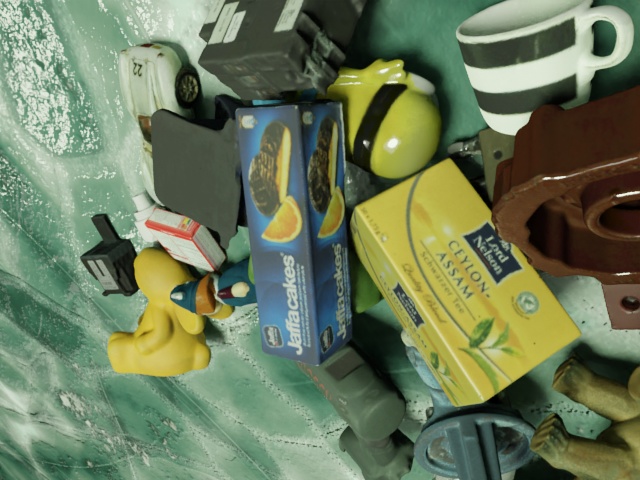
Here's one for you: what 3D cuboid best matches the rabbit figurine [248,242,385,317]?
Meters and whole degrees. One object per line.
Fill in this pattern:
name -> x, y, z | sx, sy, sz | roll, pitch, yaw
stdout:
rabbit figurine -> -0.001, -0.002, 0.552 | 0.159, 0.121, 0.170 | -34, 81, 50

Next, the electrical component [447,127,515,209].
electrical component -> 0.162, -0.056, 0.435 | 0.102, 0.045, 0.078 | -18, 81, 37

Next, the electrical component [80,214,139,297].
electrical component -> -0.312, 0.024, 0.795 | 0.075, 0.048, 0.119 | -1, 121, 33

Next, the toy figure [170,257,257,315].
toy figure -> -0.113, 0.059, 0.654 | 0.155, 0.064, 0.058 | -18, 72, 18

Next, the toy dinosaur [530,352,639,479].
toy dinosaur -> 0.278, 0.180, 0.428 | 0.199, 0.105, 0.470 | 34, 156, 15

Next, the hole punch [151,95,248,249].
hole punch -> -0.098, -0.077, 0.546 | 0.116, 0.092, 0.142 | 29, 126, 24

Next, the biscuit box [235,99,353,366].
biscuit box -> -0.016, -0.006, 0.427 | 0.063, 0.059, 0.202 | 5, 108, 34

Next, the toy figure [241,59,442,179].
toy figure -> 0.017, -0.108, 0.462 | 0.180, 0.082, 0.089 | 14, 99, 22

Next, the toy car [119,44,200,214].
toy car -> -0.170, -0.114, 0.600 | 0.074, 0.056, 0.201 | 15, 127, 24

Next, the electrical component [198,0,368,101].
electrical component -> -0.033, -0.171, 0.420 | 0.134, 0.115, 0.058 | 15, 167, 43

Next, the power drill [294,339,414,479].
power drill -> 0.029, 0.173, 0.631 | 0.232, 0.086, 0.207 | 32, 146, 55

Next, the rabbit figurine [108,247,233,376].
rabbit figurine -> -0.211, 0.096, 0.738 | 0.163, 0.122, 0.173 | 5, 104, 27

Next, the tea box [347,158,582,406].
tea box -> 0.106, 0.032, 0.427 | 0.170, 0.098, 0.068 | 56, 165, 16

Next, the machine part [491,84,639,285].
machine part -> 0.202, -0.028, 0.339 | 0.179, 0.056, 0.179 | 10, 155, 5

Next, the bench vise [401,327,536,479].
bench vise -> 0.139, 0.181, 0.493 | 0.129, 0.241, 0.223 | -11, 131, 10
